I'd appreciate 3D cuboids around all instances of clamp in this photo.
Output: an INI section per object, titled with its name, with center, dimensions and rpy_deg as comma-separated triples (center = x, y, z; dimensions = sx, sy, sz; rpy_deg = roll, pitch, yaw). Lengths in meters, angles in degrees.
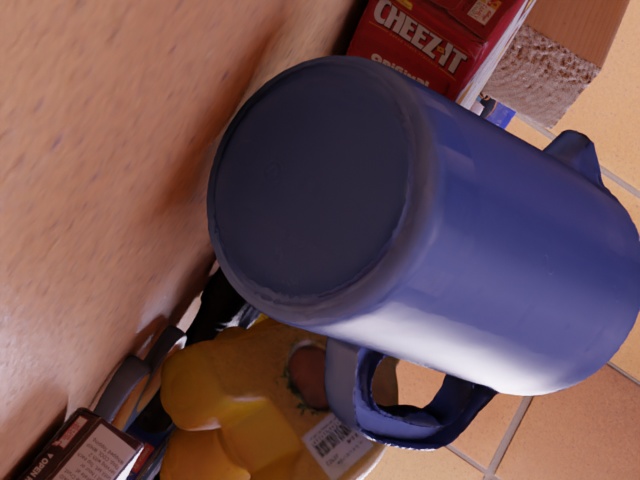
[clamp]
center = -0.060, 0.046, 0.656
dimensions = 0.120, 0.039, 0.172
rpy_deg = -57, 176, -45

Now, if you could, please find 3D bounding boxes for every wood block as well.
[wood block]
center = 0.203, -0.206, 0.885
dimensions = 0.206, 0.091, 0.090
rpy_deg = -62, -179, -32

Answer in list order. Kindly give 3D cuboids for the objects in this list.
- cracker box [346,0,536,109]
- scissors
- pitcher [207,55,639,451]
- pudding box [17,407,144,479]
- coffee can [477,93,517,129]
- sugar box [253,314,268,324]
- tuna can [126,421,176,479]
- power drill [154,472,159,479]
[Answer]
[cracker box]
center = 0.065, -0.111, 0.623
dimensions = 0.164, 0.072, 0.214
rpy_deg = -53, 174, -32
[scissors]
center = -0.125, 0.121, 0.627
dimensions = 0.096, 0.016, 0.202
rpy_deg = -51, 174, -45
[pitcher]
center = 0.053, 0.010, 0.505
dimensions = 0.145, 0.149, 0.242
rpy_deg = -23, 158, 26
[pudding box]
center = -0.134, 0.140, 0.513
dimensions = 0.090, 0.039, 0.114
rpy_deg = -52, 175, -37
[coffee can]
center = 0.146, -0.146, 1.049
dimensions = 0.140, 0.103, 0.102
rpy_deg = -56, 176, 4
[sugar box]
center = -0.006, 0.001, 0.861
dimensions = 0.176, 0.048, 0.093
rpy_deg = -61, 174, 28
[tuna can]
center = -0.122, 0.142, 0.705
dimensions = 0.086, 0.034, 0.086
rpy_deg = -55, 176, -6
[power drill]
center = -0.125, 0.214, 0.747
dimensions = 0.187, 0.057, 0.185
rpy_deg = -49, -165, -33
